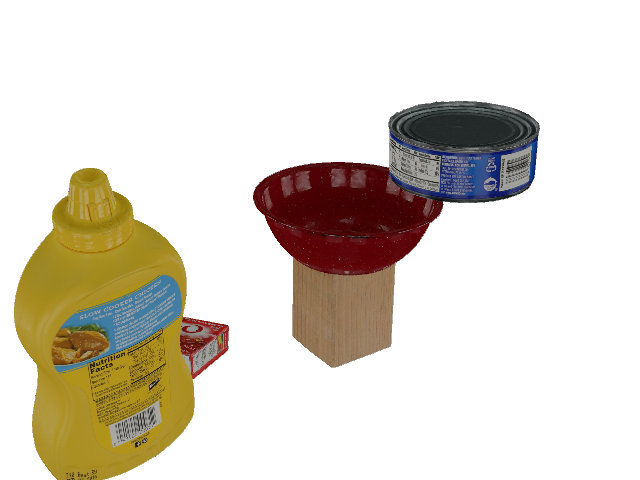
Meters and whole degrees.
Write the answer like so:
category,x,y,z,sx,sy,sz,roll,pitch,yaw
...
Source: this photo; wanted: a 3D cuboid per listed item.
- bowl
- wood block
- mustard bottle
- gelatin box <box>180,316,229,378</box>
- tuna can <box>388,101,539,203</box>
category,x,y,z,sx,sy,sz,roll,pitch,yaw
bowl,0.023,-0.014,0.914,0.162,0.055,0.162,1,24,-1
wood block,0.026,0.029,1.238,0.090,0.206,0.090,-17,31,-31
mustard bottle,-0.119,0.044,0.589,0.096,0.192,0.058,-24,45,-30
gelatin box,-0.139,0.094,0.976,0.089,0.030,0.073,9,20,21
tuna can,0.082,-0.052,0.616,0.086,0.034,0.086,-1,24,0
